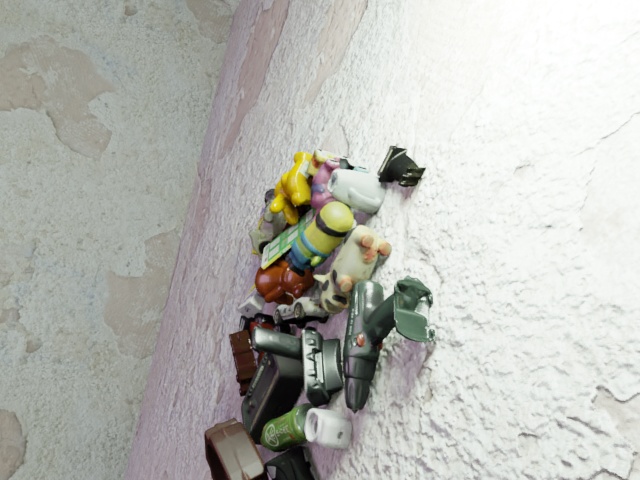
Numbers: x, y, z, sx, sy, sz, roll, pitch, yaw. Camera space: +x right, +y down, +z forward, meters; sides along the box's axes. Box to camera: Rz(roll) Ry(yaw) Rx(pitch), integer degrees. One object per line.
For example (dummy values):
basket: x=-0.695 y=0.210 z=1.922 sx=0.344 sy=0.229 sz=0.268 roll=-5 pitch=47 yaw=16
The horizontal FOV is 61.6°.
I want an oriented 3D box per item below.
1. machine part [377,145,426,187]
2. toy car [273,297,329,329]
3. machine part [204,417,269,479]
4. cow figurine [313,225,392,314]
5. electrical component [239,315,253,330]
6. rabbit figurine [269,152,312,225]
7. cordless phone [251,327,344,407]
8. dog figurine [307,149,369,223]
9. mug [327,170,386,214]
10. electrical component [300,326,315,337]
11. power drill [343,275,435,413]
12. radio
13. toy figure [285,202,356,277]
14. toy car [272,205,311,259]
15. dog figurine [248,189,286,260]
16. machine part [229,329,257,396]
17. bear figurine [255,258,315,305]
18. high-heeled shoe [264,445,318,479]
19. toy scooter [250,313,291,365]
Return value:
machine part: x=0.153 y=-0.138 z=1.042 sx=0.084 sy=0.039 sz=0.139 roll=-60 pitch=24 yaw=10
toy car: x=-0.044 y=0.167 z=1.237 sx=0.202 sy=0.073 sz=0.056 roll=-27 pitch=55 yaw=59
machine part: x=-0.184 y=0.522 z=1.204 sx=0.202 sy=0.087 sz=0.200 roll=49 pitch=145 yaw=37
cow figurine: x=0.054 y=0.061 z=1.074 sx=0.194 sy=0.085 sz=0.127 roll=-65 pitch=24 yaw=15
electrical component: x=-0.208 y=0.246 z=1.583 sx=0.075 sy=0.048 sz=0.119 roll=7 pitch=82 yaw=66
rabbit figurine: x=-0.059 y=-0.120 z=1.356 sx=0.173 sy=0.122 sz=0.162 roll=-3 pitch=62 yaw=58
cordless phone: x=-0.051 y=0.243 z=1.070 sx=0.088 sy=0.184 sz=0.147 roll=-46 pitch=35 yaw=40
dog figurine: x=0.014 y=-0.084 z=1.233 sx=0.219 sy=0.108 sz=0.192 roll=-70 pitch=24 yaw=15
mug: x=0.074 y=-0.098 z=1.104 sx=0.080 sy=0.107 sz=0.110 roll=-64 pitch=23 yaw=25
electrical component: x=-0.026 y=0.229 z=1.223 sx=0.094 sy=0.021 sz=0.063 roll=-55 pitch=29 yaw=38
power drill: x=0.108 y=0.164 z=0.914 sx=0.207 sy=0.086 sz=0.232 roll=129 pitch=151 yaw=-56
radio: x=-0.115 y=0.360 z=1.274 sx=0.229 sy=0.073 sz=0.131 roll=-64 pitch=26 yaw=21
toy figure: x=0.000 y=0.000 z=1.112 sx=0.180 sy=0.082 sz=0.089 roll=-43 pitch=-9 yaw=18
toy car: x=-0.065 y=-0.035 z=1.428 sx=0.089 sy=0.053 sz=0.202 roll=39 pitch=105 yaw=52
dog figurine: x=-0.142 y=-0.050 z=1.571 sx=0.172 sy=0.121 sz=0.191 roll=-49 pitch=22 yaw=18
machine part: x=-0.199 y=0.322 z=1.411 sx=0.179 sy=0.056 sz=0.179 roll=169 pitch=90 yaw=-77
bear figurine: x=-0.067 y=0.098 z=1.319 sx=0.196 sy=0.132 sz=0.120 roll=-9 pitch=68 yaw=45
high-heeled shoe: x=-0.042 y=0.498 z=1.071 sx=0.145 sy=0.086 sz=0.248 roll=65 pitch=163 yaw=12
toy scooter: x=-0.136 y=0.266 z=1.385 sx=0.184 sy=0.075 sz=0.135 roll=8 pitch=86 yaw=63
